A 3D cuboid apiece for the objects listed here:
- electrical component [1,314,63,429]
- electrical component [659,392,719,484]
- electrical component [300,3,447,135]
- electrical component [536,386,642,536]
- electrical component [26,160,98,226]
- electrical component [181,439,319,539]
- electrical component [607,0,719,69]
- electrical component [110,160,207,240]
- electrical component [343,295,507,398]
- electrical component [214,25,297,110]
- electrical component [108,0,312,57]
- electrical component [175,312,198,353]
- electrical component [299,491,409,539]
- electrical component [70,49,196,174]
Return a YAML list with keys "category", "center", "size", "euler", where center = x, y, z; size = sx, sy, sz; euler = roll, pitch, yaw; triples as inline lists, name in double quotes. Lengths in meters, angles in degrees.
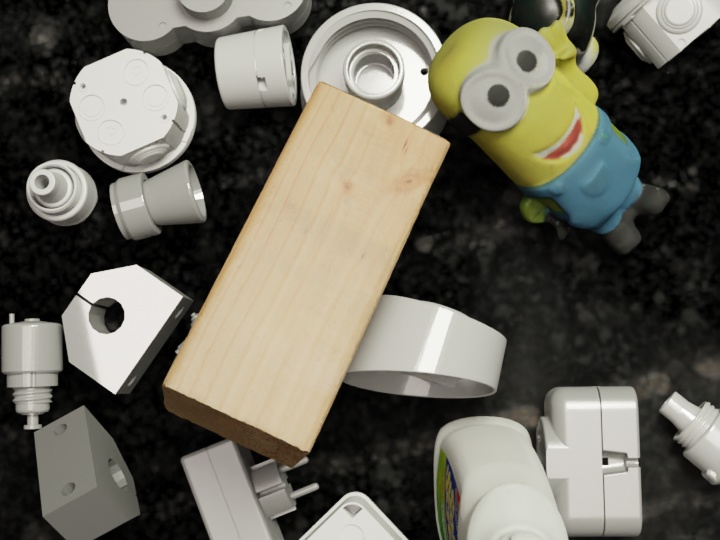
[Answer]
- category: "electrical component"
  center: [-0.223, 0.069, 0.733]
  size: [0.040, 0.040, 0.078]
  euler: [-2, 85, 2]
- category: "electrical component"
  center: [0.227, 0.107, 0.708]
  size: [0.062, 0.048, 0.048]
  euler: [40, 87, 13]
- category: "electrical component"
  center: [0.010, -0.128, 0.733]
  size: [0.108, 0.060, 0.108]
  euler: [0, 84, 3]
- category: "electrical component"
  center: [0.148, 0.124, 0.704]
  size: [0.059, 0.053, 0.095]
  euler: [-1, 84, 2]
- category: "electrical component"
  center: [-0.207, -0.054, 0.733]
  size: [0.043, 0.062, 0.043]
  euler: [0, 84, 2]
- category: "electrical component"
  center: [-0.066, 0.148, 0.714]
  size: [0.076, 0.047, 0.083]
  euler: [-22, 84, 0]
- category: "electrical component"
  center: [0.210, -0.176, 0.720]
  size: [0.080, 0.080, 0.051]
  euler: [-41, 89, -2]
- category: "electrical component"
  center: [-0.138, -0.047, 0.739]
  size: [0.055, 0.045, 0.045]
  euler: [-15, 84, 2]
- category: "electrical component"
  center: [0.043, 0.056, 0.695]
  size: [0.099, 0.099, 0.064]
  euler: [19, 79, 4]
- category: "electrical component"
  center: [-0.072, -0.138, 0.741]
  size: [0.047, 0.055, 0.055]
  euler: [-6, 84, 6]
- category: "electrical component"
  center: [-0.104, -0.188, 0.737]
  size: [0.138, 0.073, 0.052]
  euler: [-9, 84, 2]
- category: "electrical component"
  center: [-0.073, 0.059, 0.716]
  size: [0.061, 0.061, 0.096]
  euler: [-42, 84, -2]
- category: "electrical component"
  center: [-0.017, 0.209, 0.701]
  size: [0.113, 0.057, 0.078]
  euler: [-44, 84, -2]
- category: "electrical component"
  center: [-0.157, -0.109, 0.743]
  size: [0.080, 0.051, 0.080]
  euler: [0, 84, 3]
